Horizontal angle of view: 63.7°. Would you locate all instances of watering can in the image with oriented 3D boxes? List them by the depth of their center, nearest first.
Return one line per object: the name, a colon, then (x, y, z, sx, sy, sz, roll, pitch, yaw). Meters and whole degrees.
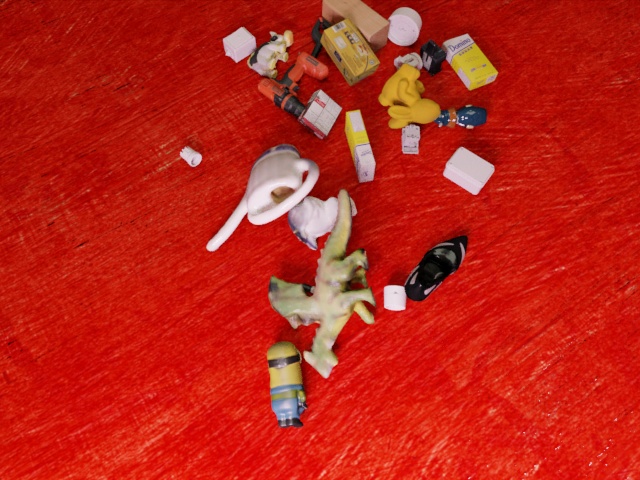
watering can: (-0.149, -0.116, 1.303, 0.345, 0.230, 0.102, -28, -52, 20)

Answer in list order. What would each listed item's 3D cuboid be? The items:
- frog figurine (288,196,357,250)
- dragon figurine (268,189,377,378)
frog figurine: (0.004, -0.064, 1.278, 0.135, 0.159, 0.125, 45, 1, -43)
dragon figurine: (-0.003, 0.103, 1.189, 0.243, 0.413, 0.121, -13, -9, 1)
